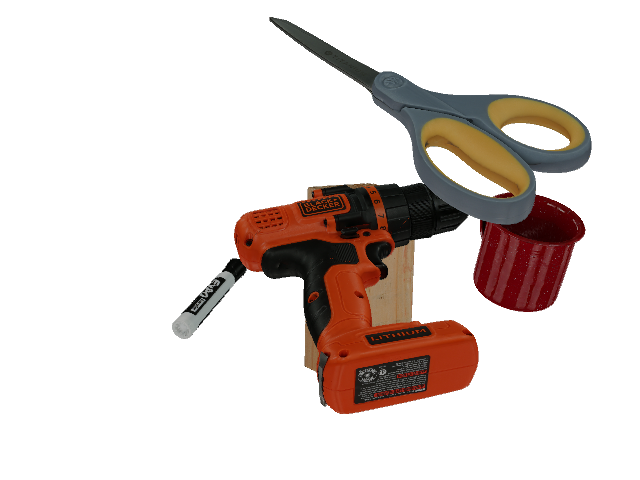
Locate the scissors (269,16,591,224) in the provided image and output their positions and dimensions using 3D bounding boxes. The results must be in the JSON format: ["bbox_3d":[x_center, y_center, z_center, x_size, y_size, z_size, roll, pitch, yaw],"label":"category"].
[{"bbox_3d":[0.057,-0.076,0.543,0.096,0.016,0.202,-16,44,-20],"label":"scissors"}]

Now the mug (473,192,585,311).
[{"bbox_3d":[0.184,0.006,1.003,0.093,0.081,0.117,-9,36,-27],"label":"mug"}]

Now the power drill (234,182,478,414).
[{"bbox_3d":[0.044,0.030,0.761,0.184,0.057,0.188,-12,40,-10],"label":"power drill"}]

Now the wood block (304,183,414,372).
[{"bbox_3d":[0.042,0.045,1.182,0.090,0.206,0.091,-5,13,-33],"label":"wood block"}]

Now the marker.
[{"bbox_3d":[-0.097,0.049,0.959,0.020,0.020,0.121,0,26,24],"label":"marker"}]
